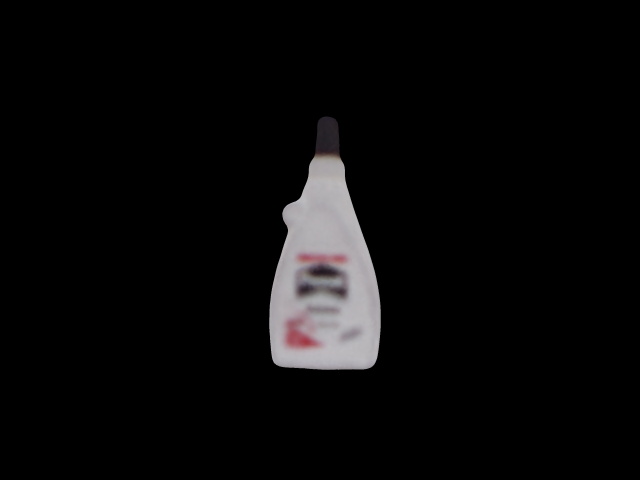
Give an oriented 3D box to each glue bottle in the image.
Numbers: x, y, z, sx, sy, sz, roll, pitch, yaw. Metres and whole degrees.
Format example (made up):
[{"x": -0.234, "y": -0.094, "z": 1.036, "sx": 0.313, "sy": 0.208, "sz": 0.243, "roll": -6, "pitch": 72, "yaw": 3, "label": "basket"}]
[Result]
[{"x": 0.004, "y": 0.001, "z": 0.400, "sx": 0.078, "sy": 0.173, "sz": 0.037, "roll": 0, "pitch": 2, "yaw": 4, "label": "glue bottle"}]
